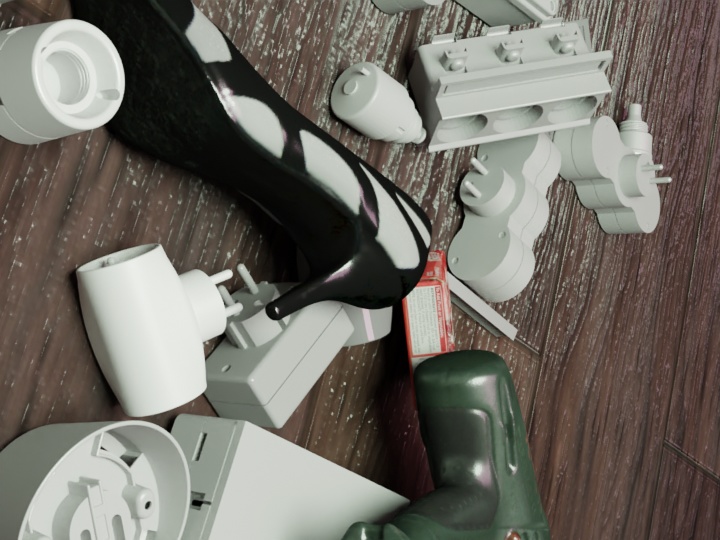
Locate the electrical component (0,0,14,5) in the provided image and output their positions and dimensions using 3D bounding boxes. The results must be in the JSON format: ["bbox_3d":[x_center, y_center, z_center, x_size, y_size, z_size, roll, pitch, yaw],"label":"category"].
[{"bbox_3d":[-0.140,-0.181,0.476,0.150,0.089,0.061,-55,129,-35],"label":"electrical component"}]

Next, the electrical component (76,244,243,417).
[{"bbox_3d":[-0.095,0.024,0.549,0.079,0.043,0.077,-24,105,-34],"label":"electrical component"}]

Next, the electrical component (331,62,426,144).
[{"bbox_3d":[0.016,-0.103,0.696,0.078,0.040,0.040,28,69,-46],"label":"electrical component"}]

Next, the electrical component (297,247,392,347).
[{"bbox_3d":[0.000,0.000,0.674,0.079,0.043,0.077,-26,108,-55],"label":"electrical component"}]

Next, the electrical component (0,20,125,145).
[{"bbox_3d":[-0.144,-0.088,0.502,0.055,0.047,0.055,1,88,-50],"label":"electrical component"}]

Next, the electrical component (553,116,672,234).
[{"bbox_3d":[0.228,-0.080,0.921,0.138,0.074,0.052,42,59,-41],"label":"electrical component"}]

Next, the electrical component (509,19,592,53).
[{"bbox_3d":[0.134,-0.162,0.812,0.064,0.081,0.042,-53,135,-73],"label":"electrical component"}]

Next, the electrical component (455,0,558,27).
[{"bbox_3d":[0.099,-0.247,0.785,0.109,0.056,0.108,19,75,-48],"label":"electrical component"}]

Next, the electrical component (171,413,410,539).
[{"bbox_3d":[-0.049,0.147,0.599,0.150,0.062,0.089,35,63,-44],"label":"electrical component"}]

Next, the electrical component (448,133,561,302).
[{"bbox_3d":[0.098,-0.054,0.783,0.074,0.052,0.138,38,62,-42],"label":"electrical component"}]

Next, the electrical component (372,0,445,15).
[{"bbox_3d":[0.043,-0.243,0.704,0.052,0.074,0.138,-7,95,-50],"label":"electrical component"}]

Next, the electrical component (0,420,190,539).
[{"bbox_3d":[-0.129,0.118,0.503,0.099,0.064,0.099,1,89,-50],"label":"electrical component"}]

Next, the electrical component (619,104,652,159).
[{"bbox_3d":[0.248,-0.120,0.976,0.035,0.035,0.061,19,72,-48],"label":"electrical component"}]

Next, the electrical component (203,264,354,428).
[{"bbox_3d":[-0.056,0.032,0.604,0.083,0.047,0.075,-52,126,-37],"label":"electrical component"}]

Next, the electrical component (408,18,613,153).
[{"bbox_3d":[0.099,-0.128,0.737,0.121,0.078,0.063,-11,69,-14],"label":"electrical component"}]
